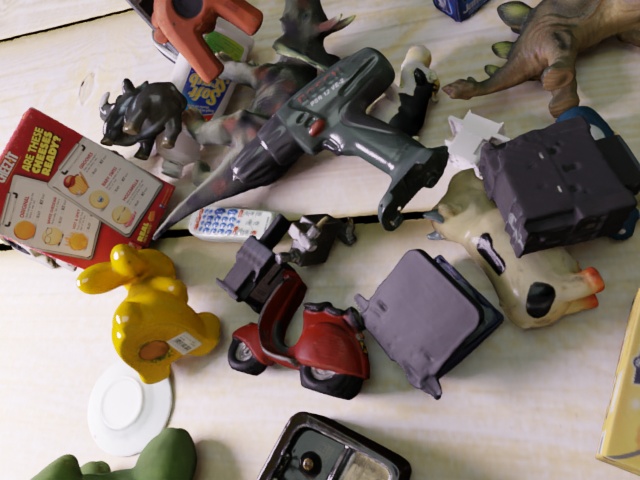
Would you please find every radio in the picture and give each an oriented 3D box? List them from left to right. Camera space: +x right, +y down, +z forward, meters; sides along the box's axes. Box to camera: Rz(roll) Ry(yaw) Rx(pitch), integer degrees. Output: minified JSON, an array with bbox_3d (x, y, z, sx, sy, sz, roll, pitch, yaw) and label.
[{"bbox_3d":[-0.016,0.298,0.541,0.131,0.073,0.229,25,78,28],"label":"radio"}]

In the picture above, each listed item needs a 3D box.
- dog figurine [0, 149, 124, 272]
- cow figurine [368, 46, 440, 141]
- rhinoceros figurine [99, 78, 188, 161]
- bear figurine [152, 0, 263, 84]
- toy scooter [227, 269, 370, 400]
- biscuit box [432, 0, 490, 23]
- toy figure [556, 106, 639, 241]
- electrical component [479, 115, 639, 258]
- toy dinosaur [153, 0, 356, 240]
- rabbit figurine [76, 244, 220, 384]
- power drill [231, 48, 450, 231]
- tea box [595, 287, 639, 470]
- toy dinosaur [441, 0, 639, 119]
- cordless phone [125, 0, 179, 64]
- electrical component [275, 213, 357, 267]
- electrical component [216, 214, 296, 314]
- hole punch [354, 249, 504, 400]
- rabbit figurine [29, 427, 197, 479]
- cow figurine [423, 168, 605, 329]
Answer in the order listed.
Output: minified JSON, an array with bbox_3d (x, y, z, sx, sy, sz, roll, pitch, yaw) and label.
[{"bbox_3d":[-0.401,-0.061,0.845,0.173,0.121,0.190,12,59,22],"label":"dog figurine"},{"bbox_3d":[0.108,-0.174,0.699,0.098,0.068,0.167,39,89,25],"label":"cow figurine"},{"bbox_3d":[-0.257,-0.174,0.748,0.190,0.073,0.112,3,81,49],"label":"rhinoceros figurine"},{"bbox_3d":[-0.167,-0.302,0.730,0.120,0.132,0.196,-48,23,5],"label":"bear figurine"},{"bbox_3d":[-0.018,0.103,0.628,0.184,0.075,0.135,7,70,29],"label":"toy scooter"},{"bbox_3d":[0.247,-0.393,0.744,0.203,0.059,0.063,-41,60,1],"label":"biscuit box"},{"bbox_3d":[0.303,-0.073,0.589,0.064,0.058,0.154,-40,52,47],"label":"toy figure"},{"bbox_3d":[0.239,-0.056,0.529,0.134,0.058,0.115,-17,62,1],"label":"electrical component"},{"bbox_3d":[-0.074,-0.161,0.744,0.192,0.131,0.404,15,80,27],"label":"toy dinosaur"},{"bbox_3d":[-0.227,0.074,0.691,0.122,0.162,0.173,-36,41,14],"label":"rabbit figurine"},{"bbox_3d":[0.030,-0.102,0.633,0.232,0.086,0.207,-46,60,0],"label":"power drill"},{"bbox_3d":[0.304,0.124,0.479,0.068,0.098,0.169,16,76,27],"label":"tea box"},{"bbox_3d":[0.354,-0.292,0.637,0.472,0.105,0.199,-26,58,4],"label":"toy dinosaur"},{"bbox_3d":[-0.226,-0.373,0.849,0.089,0.184,0.146,26,80,33],"label":"cordless phone"},{"bbox_3d":[-0.001,-0.001,0.656,0.045,0.102,0.078,32,107,32],"label":"electrical component"},{"bbox_3d":[-0.067,0.029,0.679,0.048,0.074,0.119,37,82,30],"label":"electrical component"},{"bbox_3d":[0.121,0.082,0.585,0.142,0.092,0.115,48,113,26],"label":"hole punch"},{"bbox_3d":[-0.214,0.287,0.603,0.170,0.121,0.159,-32,53,-10],"label":"rabbit figurine"},{"bbox_3d":[0.196,0.004,0.583,0.127,0.085,0.195,-24,62,3],"label":"cow figurine"}]
